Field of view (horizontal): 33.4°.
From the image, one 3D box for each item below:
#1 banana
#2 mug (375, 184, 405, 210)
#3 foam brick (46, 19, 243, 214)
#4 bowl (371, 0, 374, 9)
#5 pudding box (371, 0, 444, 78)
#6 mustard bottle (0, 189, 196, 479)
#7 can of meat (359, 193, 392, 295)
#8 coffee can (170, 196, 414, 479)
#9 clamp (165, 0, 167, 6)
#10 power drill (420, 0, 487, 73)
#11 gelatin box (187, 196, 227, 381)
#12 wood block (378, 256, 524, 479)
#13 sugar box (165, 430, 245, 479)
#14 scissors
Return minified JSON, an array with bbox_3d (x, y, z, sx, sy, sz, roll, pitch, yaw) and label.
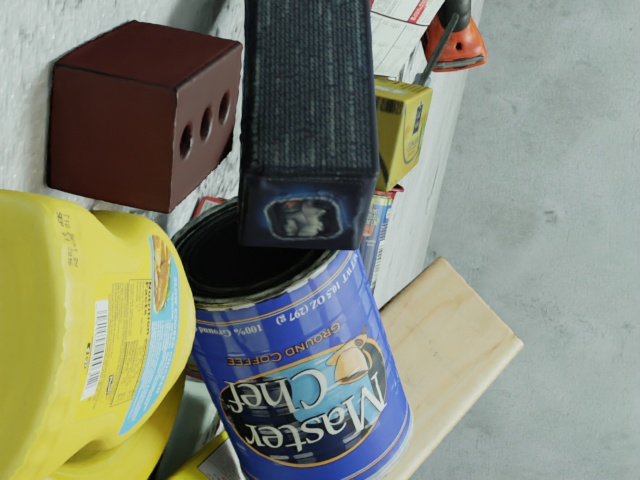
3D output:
[{"bbox_3d":[-0.102,0.101,0.510,0.197,0.037,0.070,-23,128,-79],"label":"banana"},{"bbox_3d":[0.006,-0.021,0.864,0.117,0.093,0.081,35,-70,61],"label":"mug"},{"bbox_3d":[-0.069,-0.052,0.431,0.078,0.051,0.053,-58,160,-61],"label":"foam brick"},{"bbox_3d":[0.006,-0.177,0.680,0.162,0.055,0.162,15,89,-81],"label":"bowl"},{"bbox_3d":[0.044,-0.169,0.799,0.113,0.039,0.090,-6,134,-59],"label":"pudding box"},{"bbox_3d":[-0.090,0.035,0.417,0.191,0.058,0.096,15,83,-81],"label":"mustard bottle"},{"bbox_3d":[-0.005,0.001,0.744,0.057,0.102,0.084,-15,117,-76],"label":"can of meat"},{"bbox_3d":[-0.015,0.057,0.569,0.102,0.103,0.140,-65,144,-49],"label":"coffee can"},{"bbox_3d":[-0.119,-0.196,0.469,0.210,0.165,0.036,52,20,-21],"label":"clamp"},{"bbox_3d":[0.110,-0.263,0.970,0.184,0.057,0.187,-95,174,-48],"label":"power drill"},{"bbox_3d":[-0.066,0.029,0.636,0.073,0.030,0.089,87,20,-61],"label":"gelatin box"},{"bbox_3d":[0.034,0.115,0.722,0.205,0.090,0.091,-40,174,-37],"label":"wood block"},{"bbox_3d":[-0.090,0.164,0.559,0.093,0.048,0.176,-47,173,10],"label":"sugar box"},{"bbox_3d":[0.090,-0.146,0.971,0.096,0.016,0.202,-76,-173,-47],"label":"scissors"}]
